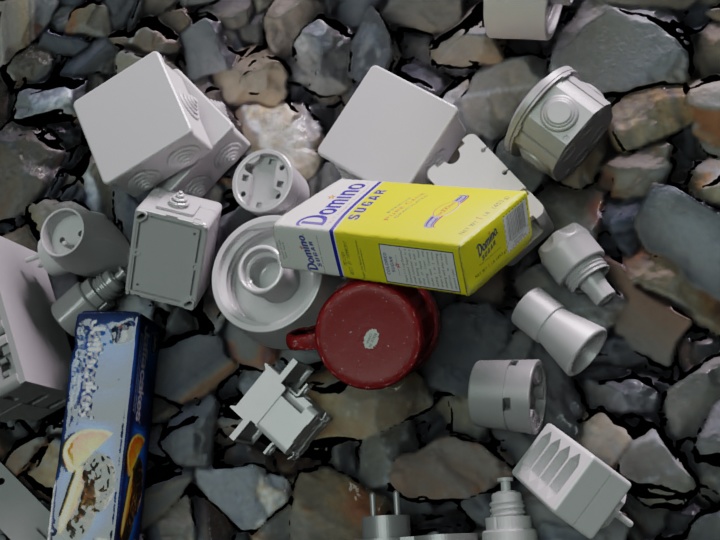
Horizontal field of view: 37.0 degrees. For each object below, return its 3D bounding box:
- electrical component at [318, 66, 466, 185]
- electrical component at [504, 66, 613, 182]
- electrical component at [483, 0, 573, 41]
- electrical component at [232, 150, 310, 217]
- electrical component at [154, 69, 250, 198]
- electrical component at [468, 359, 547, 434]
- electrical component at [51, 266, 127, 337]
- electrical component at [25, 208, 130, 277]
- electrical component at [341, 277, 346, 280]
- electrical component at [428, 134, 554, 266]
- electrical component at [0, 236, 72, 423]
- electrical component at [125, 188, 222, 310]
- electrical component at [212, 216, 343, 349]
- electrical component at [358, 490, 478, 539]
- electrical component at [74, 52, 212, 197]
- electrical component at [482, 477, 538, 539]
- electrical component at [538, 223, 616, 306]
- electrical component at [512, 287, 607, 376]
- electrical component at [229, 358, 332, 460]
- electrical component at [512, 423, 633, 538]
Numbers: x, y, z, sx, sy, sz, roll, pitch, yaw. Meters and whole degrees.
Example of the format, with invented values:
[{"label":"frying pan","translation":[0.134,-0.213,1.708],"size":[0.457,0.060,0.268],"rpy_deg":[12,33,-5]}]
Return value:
[{"label":"electrical component","translation":[0.029,-0.107,0.891],"size":[0.100,0.048,0.099],"rpy_deg":[32,87,24]},{"label":"electrical component","translation":[0.154,-0.112,0.832],"size":[0.051,0.080,0.080],"rpy_deg":[41,91,19]},{"label":"electrical component","translation":[0.142,-0.235,0.858],"size":[0.060,0.108,0.108],"rpy_deg":[12,80,16]},{"label":"electrical component","translation":[-0.074,-0.069,0.917],"size":[0.055,0.047,0.055],"rpy_deg":[-5,74,18]},{"label":"electrical component","translation":[-0.159,-0.114,0.960],"size":[0.099,0.048,0.099],"rpy_deg":[-46,66,3]},{"label":"electrical component","translation":[0.110,0.093,0.804],"size":[0.047,0.055,0.055],"rpy_deg":[1,76,23]},{"label":"electrical component","translation":[-0.237,0.026,0.953],"size":[0.078,0.040,0.040],"rpy_deg":[-40,66,5]},{"label":"electrical component","translation":[-0.258,-0.018,0.952],"size":[0.079,0.077,0.044],"rpy_deg":[-18,71,14]},{"label":"electrical component","translation":[0.000,0.000,0.879],"size":[0.035,0.035,0.061],"rpy_deg":[17,84,23]},{"label":"electrical component","translation":[0.104,-0.053,0.845],"size":[0.050,0.056,0.089],"rpy_deg":[-42,66,5]},{"label":"electrical component","translation":[-0.311,0.052,0.945],"size":[0.062,0.089,0.150],"rpy_deg":[-28,68,10]},{"label":"electrical component","translation":[-0.154,-0.026,0.903],"size":[0.062,0.061,0.096],"rpy_deg":[14,116,2]},{"label":"electrical component","translation":[-0.071,0.007,0.888],"size":[0.108,0.060,0.108],"rpy_deg":[-5,74,18]},{"label":"electrical component","translation":[0.020,0.203,0.805],"size":[0.138,0.052,0.073],"rpy_deg":[-8,73,17]},{"label":"electrical component","translation":[-0.183,-0.121,0.915],"size":[0.100,0.048,0.099],"rpy_deg":[-30,67,10]},{"label":"electrical component","translation":[0.109,0.191,0.784],"size":[0.040,0.040,0.078],"rpy_deg":[-8,73,17]},{"label":"electrical component","translation":[0.168,-0.001,0.815],"size":[0.043,0.043,0.062],"rpy_deg":[-38,68,6]},{"label":"electrical component","translation":[0.147,0.043,0.812],"size":[0.065,0.044,0.044],"rpy_deg":[40,91,29]},{"label":"electrical component","translation":[-0.061,0.115,0.865],"size":[0.064,0.042,0.081],"rpy_deg":[39,91,21]},{"label":"electrical component","translation":[0.162,0.158,0.762],"size":[0.076,0.083,0.047],"rpy_deg":[37,89,-14]}]
